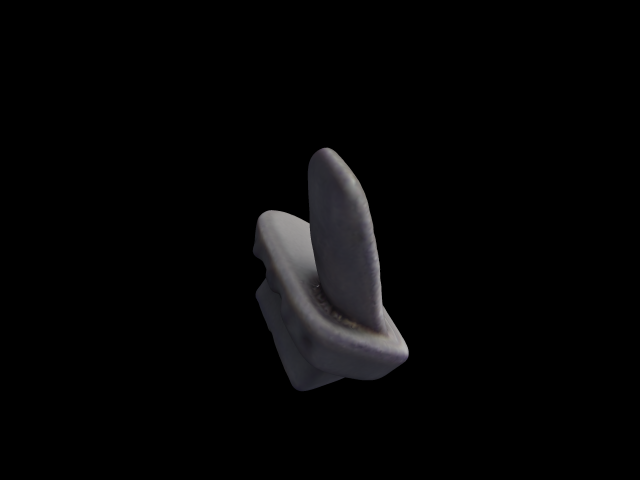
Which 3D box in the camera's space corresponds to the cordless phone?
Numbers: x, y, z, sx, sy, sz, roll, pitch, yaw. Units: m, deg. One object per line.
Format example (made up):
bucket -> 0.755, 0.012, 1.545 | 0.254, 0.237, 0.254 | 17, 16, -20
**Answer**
cordless phone -> 0.004, 0.001, 0.400 | 0.094, 0.185, 0.147 | -18, 44, -19
